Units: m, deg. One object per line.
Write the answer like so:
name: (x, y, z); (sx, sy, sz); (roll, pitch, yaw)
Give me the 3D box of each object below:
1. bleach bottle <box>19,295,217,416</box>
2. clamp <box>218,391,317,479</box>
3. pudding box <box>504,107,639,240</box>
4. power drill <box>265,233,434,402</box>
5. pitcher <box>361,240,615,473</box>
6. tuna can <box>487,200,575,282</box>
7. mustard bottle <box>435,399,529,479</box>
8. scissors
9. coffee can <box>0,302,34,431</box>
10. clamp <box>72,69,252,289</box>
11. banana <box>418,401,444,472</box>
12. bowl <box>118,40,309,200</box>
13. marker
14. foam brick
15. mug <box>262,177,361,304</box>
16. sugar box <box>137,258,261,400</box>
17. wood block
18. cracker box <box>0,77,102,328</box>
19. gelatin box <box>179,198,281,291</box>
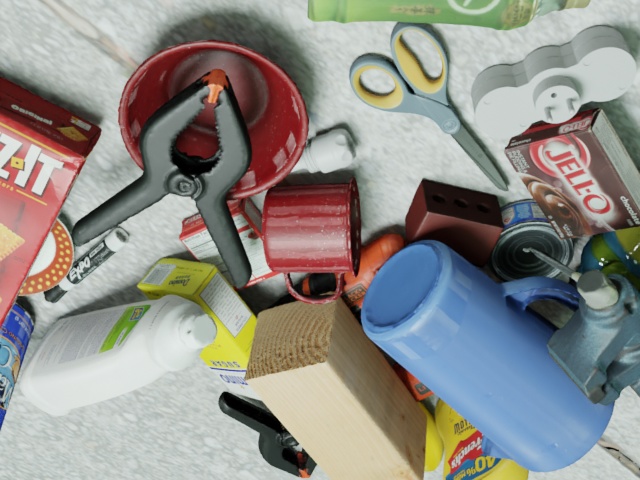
bleach bottle: (-0.187, 0.108, 1.018); (0.251, 0.102, 0.068); (-15, 131, 46)
clamp: (-0.046, 0.211, 1.195); (0.120, 0.039, 0.171); (-5, 130, 0)
pudding box: (0.230, -0.057, 0.945); (0.090, 0.039, 0.113); (-11, 126, 46)
power drill: (0.056, 0.092, 1.088); (0.185, 0.057, 0.187); (-31, 123, 28)
pitcher: (0.163, 0.099, 0.994); (0.242, 0.149, 0.145); (38, 158, -28)
tuna can: (0.200, 0.005, 1.028); (0.086, 0.033, 0.086); (1, 130, 1)
mustard bottle: (0.170, 0.229, 1.110); (0.096, 0.191, 0.058); (-34, 121, 25)
scissors: (0.094, -0.105, 0.952); (0.096, 0.016, 0.201); (-16, 127, 16)
coffee can: (-0.353, 0.133, 1.062); (0.103, 0.140, 0.103); (5, 142, 3)
clamp: (-0.124, -0.052, 0.911); (0.164, 0.036, 0.210); (9, 127, -7)
banana: (0.094, 0.207, 1.193); (0.070, 0.037, 0.197); (-18, 127, 14)
bowl: (-0.090, -0.113, 0.922); (0.162, 0.055, 0.162); (1, 130, 0)
marker: (-0.236, 0.028, 1.064); (0.121, 0.020, 0.020); (-37, 120, 27)
foam brick: (0.124, -0.016, 1.001); (0.078, 0.053, 0.051); (11, 129, -10)
mug: (-0.006, 0.001, 0.986); (0.081, 0.093, 0.117); (-1, 95, 8)
sugar box: (-0.098, 0.094, 1.074); (0.094, 0.048, 0.176); (6, 139, 46)
wood block: (0.022, 0.157, 1.054); (0.091, 0.090, 0.206); (-17, 129, 25)
cracker box: (-0.317, -0.040, 0.952); (0.164, 0.072, 0.214); (27, 118, -13)
gelatin box: (-0.082, 0.005, 1.036); (0.073, 0.030, 0.089); (-23, 126, 20)
